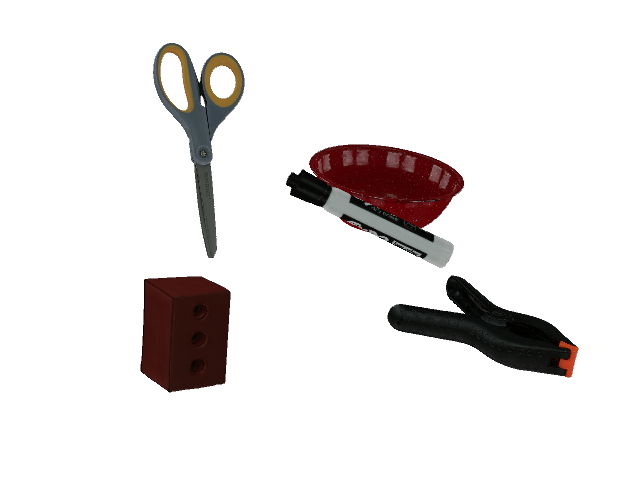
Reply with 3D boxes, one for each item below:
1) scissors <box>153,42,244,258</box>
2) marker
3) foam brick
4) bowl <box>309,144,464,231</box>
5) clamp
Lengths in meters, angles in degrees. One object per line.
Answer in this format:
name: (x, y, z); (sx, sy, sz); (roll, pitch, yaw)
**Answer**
scissors: (-0.096, -0.092, 0.995); (0.096, 0.202, 0.016); (-19, -2, -26)
marker: (0.033, -0.015, 0.711); (0.121, 0.020, 0.020); (26, -6, -11)
foam brick: (-0.106, 0.071, 0.838); (0.052, 0.078, 0.051); (-4, 14, -34)
bowl: (0.066, -0.048, 1.113); (0.162, 0.055, 0.162); (6, 23, -3)
clamp: (0.161, 0.078, 0.995); (0.172, 0.039, 0.120); (20, 32, 23)
